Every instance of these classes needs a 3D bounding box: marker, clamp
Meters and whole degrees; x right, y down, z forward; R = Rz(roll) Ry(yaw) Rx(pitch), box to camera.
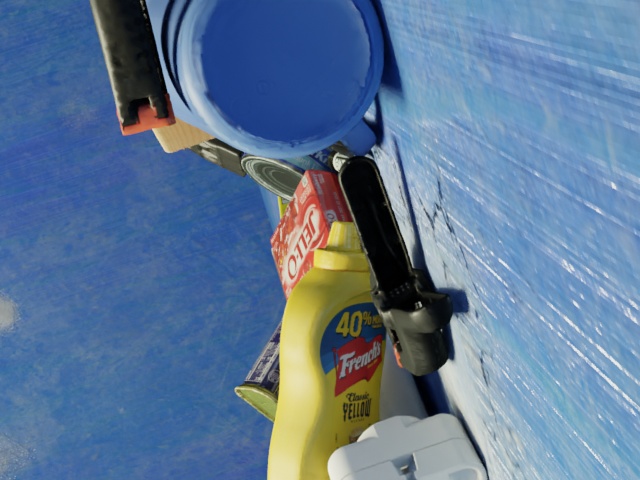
[{"bbox_3d":[0.022,-0.057,0.787,0.121,0.020,0.020,-139,31,-80],"label":"marker"},{"bbox_3d":[0.048,0.026,0.661,0.171,0.039,0.120,81,171,-66],"label":"clamp"},{"bbox_3d":[-0.115,-0.162,0.559,0.164,0.036,0.210,97,160,-80],"label":"clamp"}]

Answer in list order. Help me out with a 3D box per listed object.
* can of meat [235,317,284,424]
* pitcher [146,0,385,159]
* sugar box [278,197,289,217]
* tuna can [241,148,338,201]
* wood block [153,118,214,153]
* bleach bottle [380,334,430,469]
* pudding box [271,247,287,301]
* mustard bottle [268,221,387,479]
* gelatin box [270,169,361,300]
[{"bbox_3d":[-0.012,0.128,0.963,0.102,0.084,0.058,42,155,-23],"label":"can of meat"},{"bbox_3d":[-0.033,-0.112,0.656,0.243,0.149,0.145,-133,40,-72],"label":"pitcher"},{"bbox_3d":[-0.017,-0.017,1.133,0.176,0.048,0.093,-105,0,-57],"label":"sugar box"},{"bbox_3d":[-0.021,-0.060,0.879,0.086,0.086,0.033,85,-150,-72],"label":"tuna can"},{"bbox_3d":[-0.115,-0.146,0.921,0.206,0.090,0.090,120,131,-84],"label":"wood block"},{"bbox_3d":[0.052,0.120,0.859,0.102,0.068,0.251,71,176,-58],"label":"bleach bottle"},{"bbox_3d":[0.000,0.027,1.003,0.090,0.039,0.113,-56,-38,-45],"label":"pudding box"},{"bbox_3d":[0.010,0.082,0.760,0.096,0.058,0.191,2,-87,-51],"label":"mustard bottle"},{"bbox_3d":[-0.005,0.001,0.832,0.089,0.030,0.073,-60,37,43],"label":"gelatin box"}]
